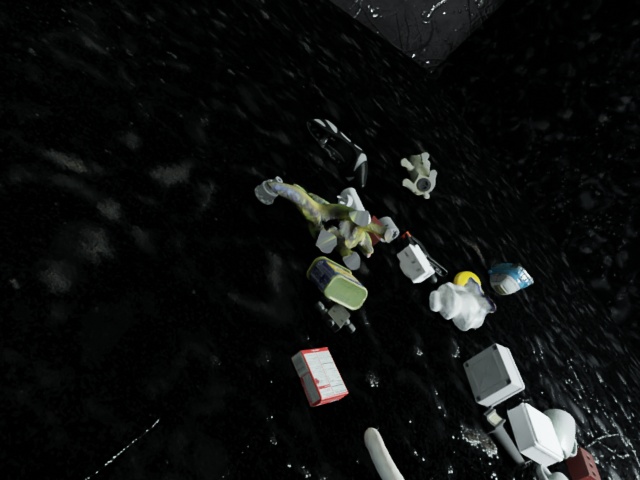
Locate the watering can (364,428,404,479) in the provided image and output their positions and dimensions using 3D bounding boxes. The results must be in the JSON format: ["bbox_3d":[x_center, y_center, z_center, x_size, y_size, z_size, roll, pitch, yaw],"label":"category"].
[{"bbox_3d":[0.160,0.454,0.728,0.222,0.102,0.356,31,33,-30],"label":"watering can"}]

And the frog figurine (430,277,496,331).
[{"bbox_3d":[0.362,0.177,1.373,0.160,0.120,0.139,-13,68,-18],"label":"frog figurine"}]

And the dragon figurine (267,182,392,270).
[{"bbox_3d":[0.003,-0.057,1.137,0.405,0.122,0.246,35,2,-34],"label":"dragon figurine"}]
